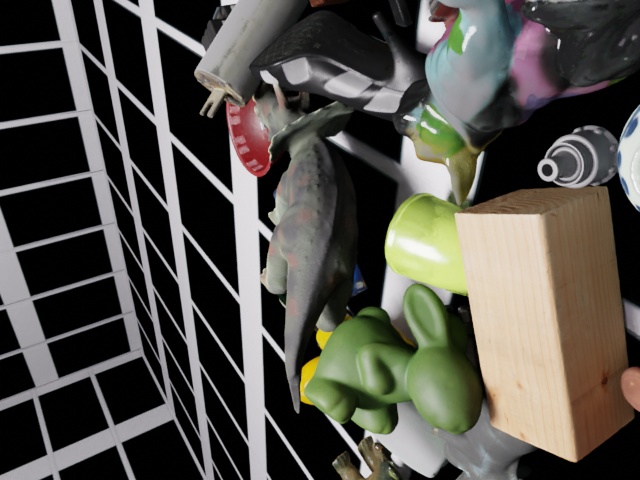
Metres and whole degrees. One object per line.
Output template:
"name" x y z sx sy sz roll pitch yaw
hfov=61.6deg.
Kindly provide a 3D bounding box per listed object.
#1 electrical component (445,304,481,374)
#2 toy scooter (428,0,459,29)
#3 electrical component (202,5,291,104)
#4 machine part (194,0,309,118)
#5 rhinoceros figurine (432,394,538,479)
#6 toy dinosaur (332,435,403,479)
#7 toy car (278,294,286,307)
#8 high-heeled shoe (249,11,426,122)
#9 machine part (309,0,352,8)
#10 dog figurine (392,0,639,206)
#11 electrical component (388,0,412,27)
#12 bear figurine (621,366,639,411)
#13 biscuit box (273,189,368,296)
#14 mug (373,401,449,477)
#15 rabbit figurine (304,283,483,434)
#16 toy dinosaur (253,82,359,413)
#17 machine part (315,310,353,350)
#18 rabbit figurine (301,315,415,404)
"electrical component" 0.152 0.123 0.631 0.078 0.045 0.102 -9 102 33
"toy scooter" 0.107 -0.253 0.455 0.184 0.075 0.135 50 150 29
"electrical component" -0.099 -0.271 0.765 0.058 0.115 0.134 -28 82 61
"machine part" -0.084 -0.259 0.680 0.079 0.079 0.243 22 81 55
"rhinoceros figurine" 0.191 0.228 0.600 0.112 0.073 0.190 41 139 27
"toy dinosaur" 0.101 0.483 0.876 0.199 0.105 0.470 38 142 41
"toy car" -0.042 0.050 0.922 0.074 0.056 0.201 46 145 29
"high-heeled shoe" 0.033 -0.168 0.585 0.249 0.086 0.145 9 149 50
"machine part" 0.014 -0.349 0.582 0.180 0.056 0.179 39 138 47
"dog figurine" 0.151 -0.118 0.419 0.192 0.108 0.219 14 148 17
"electrical component" 0.042 -0.249 0.494 0.075 0.048 0.119 -110 -5 -59
"bear figurine" 0.278 0.165 0.343 0.196 0.132 0.120 54 143 18
"biscuit box" -0.002 -0.002 0.811 0.202 0.059 0.063 67 153 8
"mug" 0.125 0.269 0.727 0.107 0.081 0.109 40 135 30
"rabbit figurine" 0.098 0.135 0.554 0.170 0.159 0.121 5 150 47
"toy dinosaur" -0.007 -0.026 0.632 0.192 0.131 0.405 99 167 -56
"machine part" 0.012 0.133 0.867 0.084 0.039 0.139 -62 31 5
"rabbit figurine" 0.037 0.172 0.744 0.173 0.162 0.122 -39 72 37
